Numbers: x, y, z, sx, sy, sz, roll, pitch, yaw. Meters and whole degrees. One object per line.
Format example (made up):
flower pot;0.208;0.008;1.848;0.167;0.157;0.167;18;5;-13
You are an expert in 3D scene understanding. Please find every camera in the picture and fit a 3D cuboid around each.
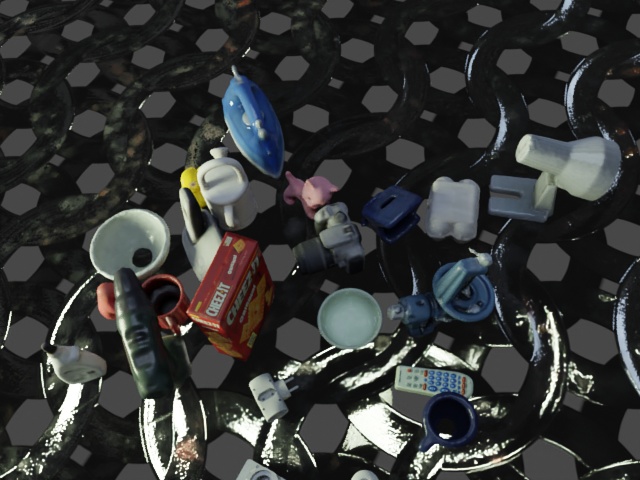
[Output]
camera;0.011;0.004;1.167;0.137;0.101;0.143;-19;62;-6

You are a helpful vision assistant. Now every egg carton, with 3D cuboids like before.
egg carton;0.277;-0.064;1.200;0.107;0.069;0.150;7;62;9

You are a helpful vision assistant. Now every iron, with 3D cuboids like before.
iron;-0.148;-0.274;1.308;0.119;0.141;0.258;-23;62;-7

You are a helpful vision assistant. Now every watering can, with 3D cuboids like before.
watering can;-0.200;-0.114;1.195;0.101;0.194;0.172;-32;63;-12

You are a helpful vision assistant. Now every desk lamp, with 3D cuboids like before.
desk lamp;0.455;-0.125;1.136;0.203;0.214;0.118;7;62;9

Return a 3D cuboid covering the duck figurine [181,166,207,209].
duck figurine;-0.277;-0.128;1.271;0.077;0.086;0.104;14;64;12

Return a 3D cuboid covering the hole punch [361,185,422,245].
hole punch;0.147;-0.062;1.197;0.109;0.091;0.101;-40;66;-16

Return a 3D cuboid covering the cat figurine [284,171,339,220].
cat figurine;-0.022;-0.107;1.220;0.127;0.118;0.067;31;68;20

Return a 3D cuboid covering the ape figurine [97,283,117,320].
ape figurine;-0.414;0.116;1.146;0.076;0.092;0.077;-27;63;-10

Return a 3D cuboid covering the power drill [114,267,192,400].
power drill;-0.303;0.185;1.033;0.075;0.208;0.229;-21;62;-6

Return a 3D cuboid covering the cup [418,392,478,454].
cup;0.210;0.325;0.979;0.118;0.095;0.091;-41;66;-16

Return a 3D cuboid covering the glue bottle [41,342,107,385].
glue bottle;-0.459;0.219;1.047;0.078;0.173;0.037;-16;61;-4

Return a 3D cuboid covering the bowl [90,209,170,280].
bowl;-0.387;0.023;1.204;0.167;0.075;0.167;-2;61;4

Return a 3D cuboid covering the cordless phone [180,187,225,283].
cordless phone;-0.239;-0.011;1.147;0.094;0.185;0.147;-28;63;-10

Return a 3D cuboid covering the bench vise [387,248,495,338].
bench vise;0.231;0.105;1.026;0.207;0.220;0.121;-31;63;-12
